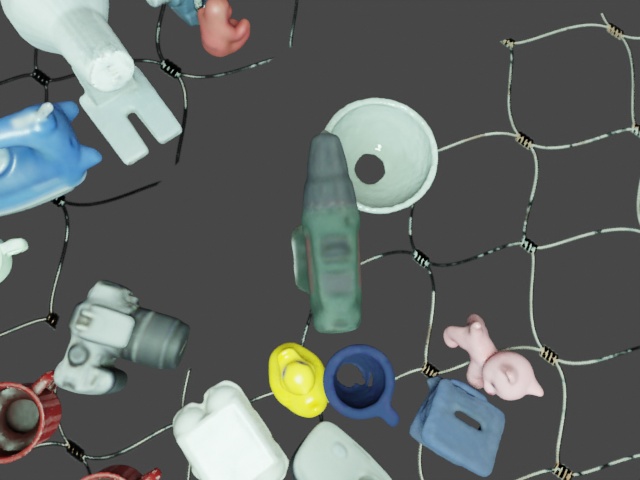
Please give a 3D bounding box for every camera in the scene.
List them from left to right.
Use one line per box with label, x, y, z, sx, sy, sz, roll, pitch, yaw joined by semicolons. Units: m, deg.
camera;-0.247;0.135;0.731;0.137;0.100;0.143;17;79;-2

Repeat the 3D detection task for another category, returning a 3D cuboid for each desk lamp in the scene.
desk lamp;-0.283;-0.231;0.734;0.118;0.213;0.203;-37;85;-10

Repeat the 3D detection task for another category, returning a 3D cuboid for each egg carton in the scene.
egg carton;-0.117;0.265;0.737;0.107;0.069;0.150;-35;85;-10

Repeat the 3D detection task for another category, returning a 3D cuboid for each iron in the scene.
iron;-0.428;-0.101;0.734;0.258;0.141;0.118;-27;84;-9

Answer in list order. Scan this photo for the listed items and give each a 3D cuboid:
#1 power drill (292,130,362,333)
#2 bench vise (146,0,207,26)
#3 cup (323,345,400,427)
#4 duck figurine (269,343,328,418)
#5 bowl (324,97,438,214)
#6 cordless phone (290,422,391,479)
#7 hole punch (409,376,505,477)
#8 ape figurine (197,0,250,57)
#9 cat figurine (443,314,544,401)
power drill;0.007;0.003;0.724;0.075;0.208;0.230;-5;81;-6
bench vise;-0.148;-0.400;0.773;0.121;0.219;0.207;25;79;0
cup;0.055;0.193;0.753;0.092;0.095;0.118;-42;86;-10
duck figurine;-0.026;0.185;0.751;0.077;0.086;0.104;-28;84;-9
bowl;0.079;-0.112;0.818;0.167;0.074;0.167;1;80;-5
cordless phone;0.034;0.302;0.686;0.147;0.185;0.094;41;79;3
hole punch;0.185;0.243;0.759;0.108;0.091;0.101;30;79;0
ape figurine;-0.143;-0.314;0.823;0.078;0.092;0.076;35;79;2
cat figurine;0.233;0.161;0.764;0.067;0.117;0.128;-31;84;-9
